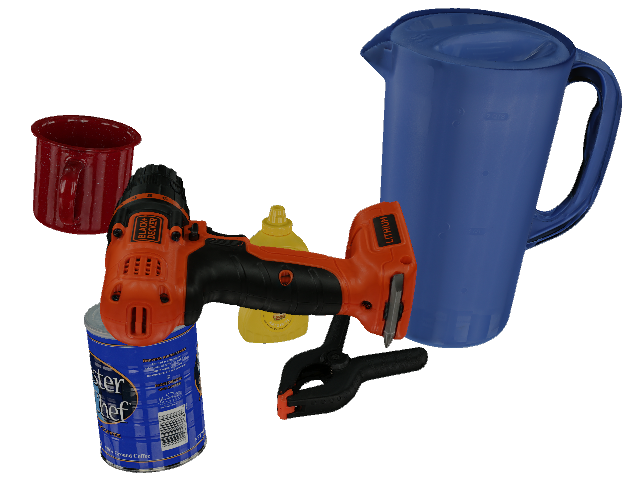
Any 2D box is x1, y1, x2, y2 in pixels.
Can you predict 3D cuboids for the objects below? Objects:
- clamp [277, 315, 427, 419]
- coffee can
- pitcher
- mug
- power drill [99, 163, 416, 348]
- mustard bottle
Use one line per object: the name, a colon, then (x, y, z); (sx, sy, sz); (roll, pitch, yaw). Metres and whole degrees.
clamp: (0.013, 0.125, 1.105); (0.171, 0.039, 0.120); (-21, 35, -32)
coffee can: (-0.163, 0.131, 1.004); (0.103, 0.140, 0.103); (-3, 18, 1)
pitcher: (0.116, -0.043, 0.804); (0.144, 0.243, 0.149); (-20, 37, -36)
mug: (-0.206, -0.052, 0.916); (0.093, 0.081, 0.117); (7, 22, -6)
power drill: (-0.040, 0.006, 0.672); (0.187, 0.057, 0.184); (2, 30, -5)
mustard bottle: (-0.062, 0.044, 1.451); (0.096, 0.192, 0.058); (-5, 24, -17)
